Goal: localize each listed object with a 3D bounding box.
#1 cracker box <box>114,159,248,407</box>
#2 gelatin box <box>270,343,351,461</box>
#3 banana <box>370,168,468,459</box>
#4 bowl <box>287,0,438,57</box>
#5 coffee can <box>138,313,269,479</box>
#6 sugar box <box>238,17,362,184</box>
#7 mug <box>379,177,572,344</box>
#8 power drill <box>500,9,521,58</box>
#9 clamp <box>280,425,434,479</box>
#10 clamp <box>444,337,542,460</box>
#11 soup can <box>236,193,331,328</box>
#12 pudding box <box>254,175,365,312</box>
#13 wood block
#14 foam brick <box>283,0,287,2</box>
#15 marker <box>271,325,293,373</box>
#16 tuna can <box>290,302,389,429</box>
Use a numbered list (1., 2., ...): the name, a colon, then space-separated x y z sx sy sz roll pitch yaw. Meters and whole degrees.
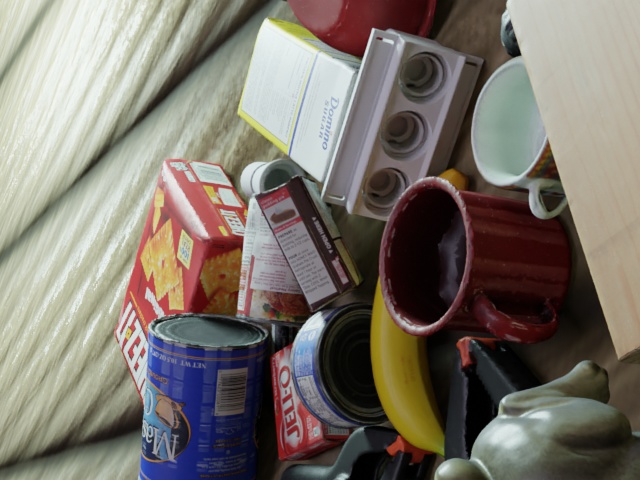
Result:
1. cracker box: -0.131 0.051 1.036 0.164 0.072 0.214 54 131 51
2. gelatin box: -0.009 0.124 0.845 0.073 0.030 0.089 -38 52 52
3. banana: 0.067 0.052 0.710 0.070 0.037 0.198 -3 82 16
4. bowl: 0.016 -0.201 0.785 0.162 0.055 0.162 39 140 43
5. coffee can: -0.100 0.143 0.914 0.103 0.102 0.140 24 111 60
6. sugar box: -0.007 -0.116 0.880 0.176 0.048 0.093 42 121 52
7. mug: 0.098 0.020 0.624 0.117 0.081 0.093 55 131 51
8. power drill: 0.134 -0.220 0.607 0.185 0.057 0.188 -50 56 35
9. clamp: 0.021 0.180 0.771 0.172 0.039 0.120 -56 44 31
10. clamp: 0.118 0.151 0.605 0.165 0.036 0.210 -35 54 53
11. soup can: -0.029 0.017 0.866 0.069 0.068 0.102 4 87 61
12. pudding box: -0.005 0.001 0.770 0.090 0.039 0.113 63 -176 2
13. wood block: 0.170 -0.051 0.503 0.091 0.090 0.206 -45 47 47
14. foam brick: -0.005 -0.242 0.897 0.078 0.051 0.053 -60 35 34
15. marker: -0.032 0.054 0.913 0.020 0.020 0.121 -22 65 58
16. tuna can: 0.024 0.087 0.737 0.034 0.086 0.086 -21 66 56
